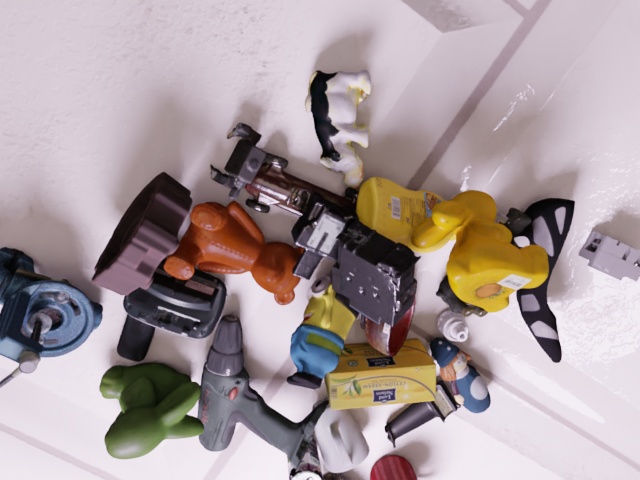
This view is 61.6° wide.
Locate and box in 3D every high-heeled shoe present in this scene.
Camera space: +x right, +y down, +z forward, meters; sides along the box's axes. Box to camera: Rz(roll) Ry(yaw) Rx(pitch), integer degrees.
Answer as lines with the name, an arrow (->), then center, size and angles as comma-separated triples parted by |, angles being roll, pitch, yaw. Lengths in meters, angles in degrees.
high-heeled shoe -> 0.378, 0.061, 0.857 | 0.145, 0.086, 0.248 | -26, 86, 21

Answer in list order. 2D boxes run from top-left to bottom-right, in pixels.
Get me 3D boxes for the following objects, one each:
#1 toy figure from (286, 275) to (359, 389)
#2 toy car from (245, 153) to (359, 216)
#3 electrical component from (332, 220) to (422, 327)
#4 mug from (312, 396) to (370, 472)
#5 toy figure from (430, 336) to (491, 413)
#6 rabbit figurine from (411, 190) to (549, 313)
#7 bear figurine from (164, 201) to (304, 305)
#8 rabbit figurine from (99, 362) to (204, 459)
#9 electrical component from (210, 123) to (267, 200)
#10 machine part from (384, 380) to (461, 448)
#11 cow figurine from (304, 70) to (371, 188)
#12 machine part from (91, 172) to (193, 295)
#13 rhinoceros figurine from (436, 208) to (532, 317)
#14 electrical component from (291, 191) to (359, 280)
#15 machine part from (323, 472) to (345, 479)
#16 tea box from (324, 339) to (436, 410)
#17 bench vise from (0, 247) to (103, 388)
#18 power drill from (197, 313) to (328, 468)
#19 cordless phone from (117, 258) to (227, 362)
toy figure -> 0.007, 0.139, 0.826 | 0.089, 0.082, 0.180 | 34, 61, -34
toy car -> -0.016, -0.059, 0.816 | 0.202, 0.053, 0.089 | 23, 97, -10
electrical component -> 0.076, 0.055, 0.754 | 0.058, 0.115, 0.134 | -37, 143, -33
mug -> 0.026, 0.320, 0.891 | 0.081, 0.109, 0.107 | -23, 92, 4
toy figure -> 0.238, 0.225, 0.911 | 0.058, 0.064, 0.154 | -24, 111, 30
rabbit figurine -> 0.214, 0.000, 0.765 | 0.162, 0.173, 0.121 | 12, 145, -13
bear figurine -> -0.108, 0.028, 0.790 | 0.196, 0.132, 0.120 | 32, 103, -7
rabbit figurine -> -0.256, 0.269, 0.809 | 0.159, 0.170, 0.121 | -4, 105, -5
electrical component -> -0.120, -0.117, 0.782 | 0.045, 0.078, 0.102 | 27, 99, -31
machine part -> 0.173, 0.304, 0.934 | 0.139, 0.039, 0.084 | -37, 113, 2
cow figurine -> 0.025, -0.160, 0.786 | 0.098, 0.068, 0.167 | 2, 99, 0
machine part -> -0.243, -0.007, 0.740 | 0.056, 0.179, 0.179 | 34, 98, -27
rhinoceros figurine -> 0.265, 0.037, 0.848 | 0.073, 0.112, 0.190 | 11, 123, -46
electrical component -> -0.002, -0.002, 0.785 | 0.075, 0.048, 0.119 | 20, 109, -18
machine part -> 0.060, 0.491, 0.948 | 0.079, 0.079, 0.243 | -42, 105, 5
tea box -> 0.093, 0.215, 0.872 | 0.170, 0.098, 0.068 | -3, 104, -7
bench vise -> -0.402, 0.095, 0.726 | 0.129, 0.241, 0.223 | -46, 120, 2
power drill -> -0.096, 0.252, 0.846 | 0.207, 0.086, 0.231 | 22, 106, 6
cordless phone -> -0.237, 0.128, 0.832 | 0.146, 0.089, 0.184 | 21, 111, -8
